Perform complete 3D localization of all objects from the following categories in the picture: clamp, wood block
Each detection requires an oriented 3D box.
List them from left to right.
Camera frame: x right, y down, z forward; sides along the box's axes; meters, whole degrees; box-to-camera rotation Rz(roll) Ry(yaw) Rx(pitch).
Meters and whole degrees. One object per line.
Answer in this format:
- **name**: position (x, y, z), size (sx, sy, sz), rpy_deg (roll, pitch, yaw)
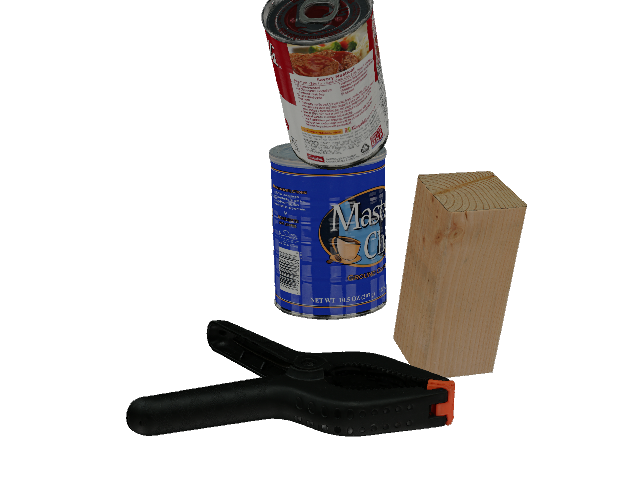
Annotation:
- **clamp**: position (-0.012, 0.097, 0.745), size (0.210, 0.036, 0.164), rpy_deg (2, 18, 7)
- **wood block**: position (0.146, 0.038, 1.153), size (0.090, 0.206, 0.090), rpy_deg (-4, 29, -18)

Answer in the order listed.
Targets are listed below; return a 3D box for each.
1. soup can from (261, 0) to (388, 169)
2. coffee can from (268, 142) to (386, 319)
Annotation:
- **soup can**: position (0.006, -0.104, 0.672), size (0.068, 0.068, 0.102), rpy_deg (0, -44, 12)
- **coffee can**: position (0.008, -0.012, 0.948), size (0.103, 0.140, 0.103), rpy_deg (-1, 15, 0)
